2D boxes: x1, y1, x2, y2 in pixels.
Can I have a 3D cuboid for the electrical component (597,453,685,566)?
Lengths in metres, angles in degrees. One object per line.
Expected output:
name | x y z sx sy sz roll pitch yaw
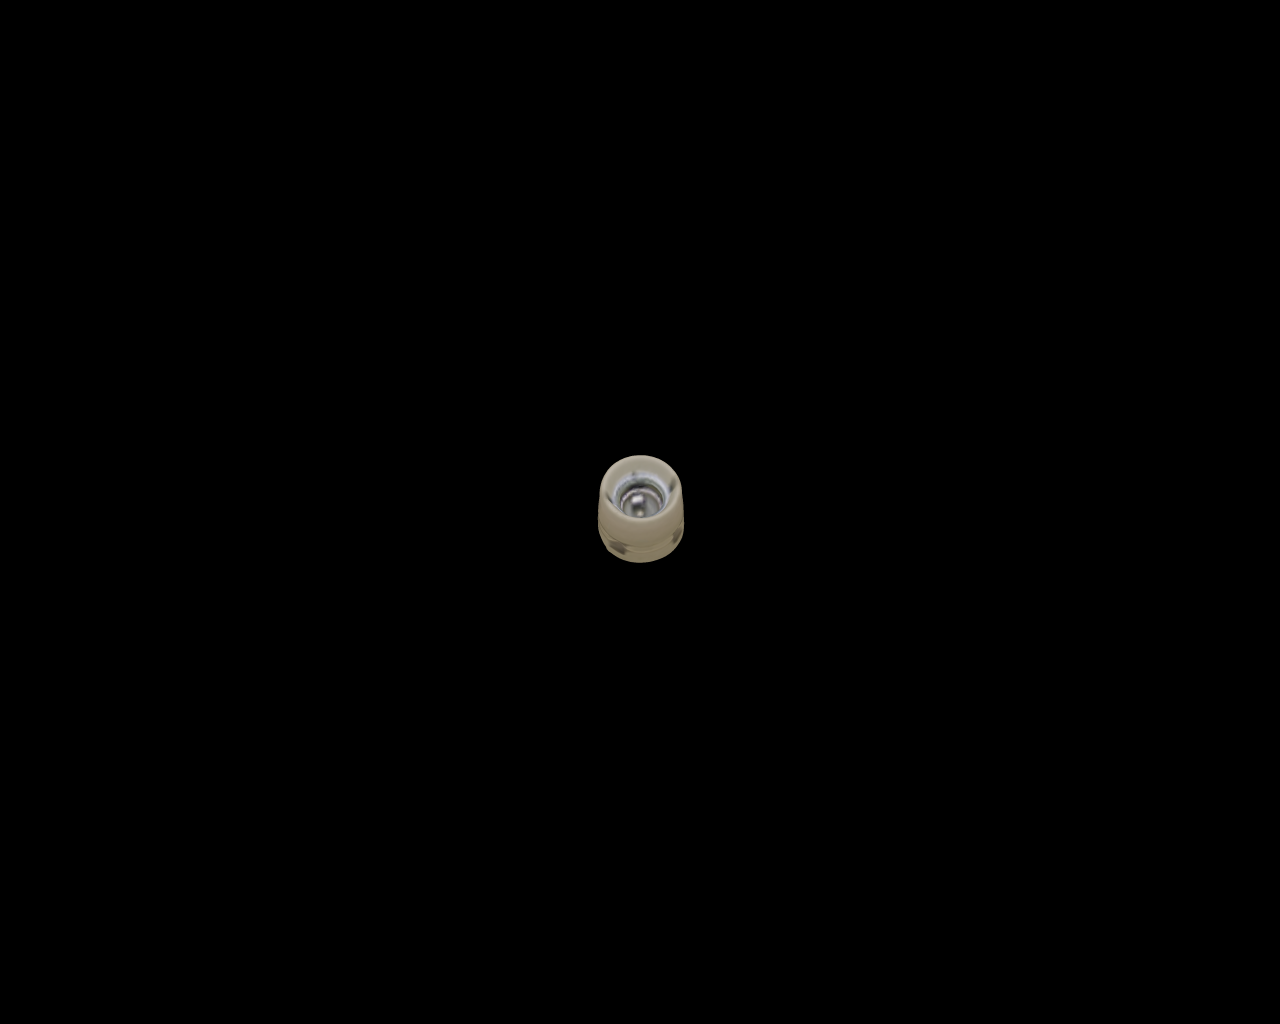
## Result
electrical component | 0.001 -0.003 0.650 0.055 0.055 0.047 0 -32 0
